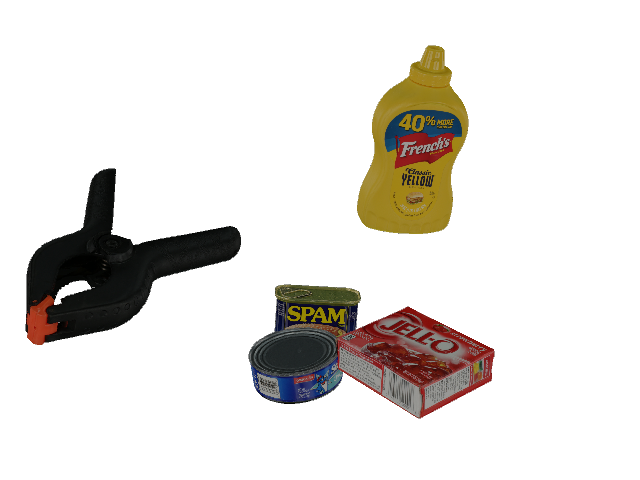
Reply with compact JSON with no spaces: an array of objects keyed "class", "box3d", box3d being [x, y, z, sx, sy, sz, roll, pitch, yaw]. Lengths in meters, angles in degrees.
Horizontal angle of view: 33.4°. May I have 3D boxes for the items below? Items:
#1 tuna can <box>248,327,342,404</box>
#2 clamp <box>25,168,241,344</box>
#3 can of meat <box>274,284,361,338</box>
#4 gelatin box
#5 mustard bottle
[{"class":"tuna can","box3d":[-0.022,0.116,0.991,0.086,0.034,0.086,-6,24,3]},{"class":"clamp","box3d":[-0.146,0.007,0.719,0.120,0.039,0.171,26,35,23]},{"class":"can of meat","box3d":[-0.006,0.102,1.272,0.102,0.084,0.057,3,14,-3]},{"class":"gelatin box","box3d":[0.066,0.084,0.758,0.073,0.030,0.089,-20,31,-35]},{"class":"mustard bottle","box3d":[0.098,-0.102,1.073,0.096,0.192,0.058,3,27,-12]}]
